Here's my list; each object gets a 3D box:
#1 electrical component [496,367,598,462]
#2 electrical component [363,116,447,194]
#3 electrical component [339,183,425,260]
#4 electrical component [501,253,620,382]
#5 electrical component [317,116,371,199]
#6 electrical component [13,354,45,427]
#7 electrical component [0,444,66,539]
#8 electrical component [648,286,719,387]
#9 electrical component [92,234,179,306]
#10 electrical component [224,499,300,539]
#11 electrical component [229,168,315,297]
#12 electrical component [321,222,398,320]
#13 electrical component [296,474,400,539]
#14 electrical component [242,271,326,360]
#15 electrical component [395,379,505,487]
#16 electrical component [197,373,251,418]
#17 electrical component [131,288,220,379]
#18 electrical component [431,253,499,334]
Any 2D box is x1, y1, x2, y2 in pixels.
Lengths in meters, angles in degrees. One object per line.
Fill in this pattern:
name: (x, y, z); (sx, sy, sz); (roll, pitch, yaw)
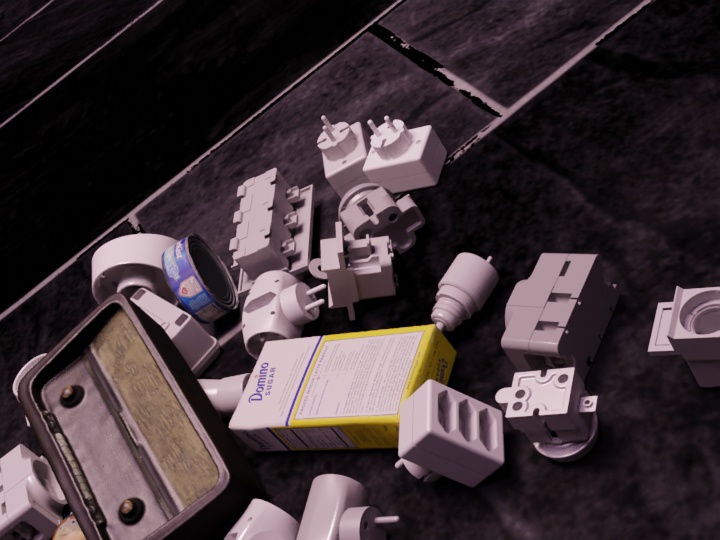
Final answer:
electrical component: (0.135, 0.100, 0.739); (0.066, 0.055, 0.048); (-9, 45, 32)
electrical component: (0.035, -0.118, 1.036); (0.066, 0.076, 0.047); (-9, 45, 33)
electrical component: (0.014, -0.045, 0.992); (0.078, 0.058, 0.057); (-33, 38, 1)
electrical component: (0.147, 0.035, 0.802); (0.056, 0.050, 0.089); (3, 52, 41)
electrical component: (-0.018, -0.122, 1.084); (0.047, 0.076, 0.065); (-27, 38, 14)
electrical component: (-0.309, 0.121, 1.078); (0.078, 0.057, 0.058); (-38, 37, -2)
electrical component: (-0.307, 0.209, 0.987); (0.056, 0.050, 0.089); (-37, 36, 1)
electrical component: (0.237, 0.045, 0.707); (0.081, 0.063, 0.042); (-5, 46, 36)
electrical component: (-0.226, 0.004, 1.107); (0.099, 0.099, 0.064); (-23, 45, 19)
electrical component: (-0.074, 0.210, 0.786); (0.077, 0.043, 0.079); (-58, 11, -26)
electrical component: (-0.089, -0.039, 1.064); (0.079, 0.063, 0.121); (-22, 39, 20)
electrical component: (0.000, 0.000, 0.946); (0.064, 0.081, 0.042); (-6, 42, 3)
electrical component: (-0.008, 0.189, 0.770); (0.079, 0.043, 0.077); (-12, 44, 30)
electrical component: (-0.064, 0.036, 0.978); (0.079, 0.043, 0.077); (-25, 38, 24)
electrical component: (0.055, 0.127, 0.774); (0.076, 0.066, 0.047); (-48, 25, 38)
electrical component: (-0.120, 0.113, 0.947); (0.065, 0.044, 0.044); (-13, 43, 22)
electrical component: (-0.207, 0.084, 1.035); (0.108, 0.056, 0.109); (-49, 38, -15)
electrical component: (0.081, 0.022, 0.879); (0.040, 0.040, 0.078); (11, 58, 45)
